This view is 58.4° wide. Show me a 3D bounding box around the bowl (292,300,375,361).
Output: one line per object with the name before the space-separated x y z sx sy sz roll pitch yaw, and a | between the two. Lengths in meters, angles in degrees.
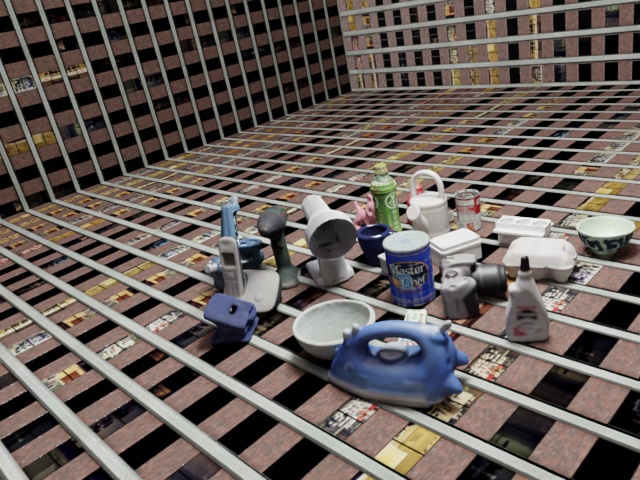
bowl | 0.033 0.190 1.142 0.167 0.075 0.167 -10 23 4

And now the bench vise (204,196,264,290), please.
bench vise | -0.224 0.009 1.494 0.121 0.220 0.207 -6 24 13

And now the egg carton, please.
egg carton | 0.490 0.042 1.276 0.149 0.069 0.107 3 27 30

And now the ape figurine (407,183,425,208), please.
ape figurine | 0.295 -0.128 1.730 0.078 0.092 0.076 -20 25 -19

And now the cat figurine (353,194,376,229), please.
cat figurine | 0.148 -0.083 1.664 0.067 0.118 0.127 -30 29 -37

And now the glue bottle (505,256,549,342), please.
glue bottle | 0.376 0.106 1.049 0.078 0.173 0.037 -6 24 13

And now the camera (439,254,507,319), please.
camera | 0.324 0.086 1.213 0.136 0.101 0.143 -6 24 13

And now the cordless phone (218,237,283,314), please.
cordless phone | -0.170 0.080 1.349 0.147 0.185 0.094 -2 25 21

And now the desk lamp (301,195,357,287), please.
desk lamp | 0.013 0.005 1.401 0.118 0.214 0.202 -17 24 -12

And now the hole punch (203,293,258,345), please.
hole punch | -0.196 0.170 1.275 0.101 0.091 0.108 -7 24 10

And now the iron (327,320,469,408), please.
iron | 0.121 0.197 1.000 0.257 0.142 0.119 -2 25 22

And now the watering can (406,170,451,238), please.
watering can | 0.287 -0.089 1.516 0.100 0.194 0.173 -4 24 16

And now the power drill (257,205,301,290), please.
power drill | -0.106 0.014 1.442 0.075 0.209 0.229 -10 23 4

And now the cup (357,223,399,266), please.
cup | 0.155 0.016 1.461 0.117 0.095 0.092 1 26 27
